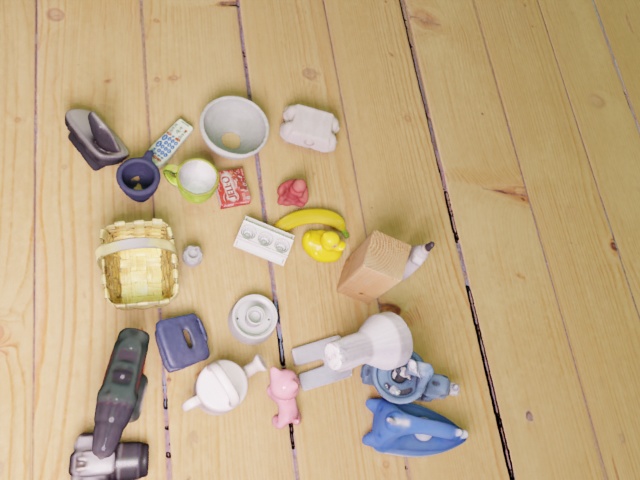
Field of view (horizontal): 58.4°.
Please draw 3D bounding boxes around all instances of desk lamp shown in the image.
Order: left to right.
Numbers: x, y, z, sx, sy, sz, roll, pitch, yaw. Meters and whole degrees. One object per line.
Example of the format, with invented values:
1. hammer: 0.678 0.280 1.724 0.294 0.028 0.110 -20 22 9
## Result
1. desk lamp: 0.067 0.239 1.208 0.204 0.213 0.118 -14 75 -20

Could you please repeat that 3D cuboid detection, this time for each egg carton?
1. egg carton: -0.026 -0.281 1.451 0.150 0.069 0.107 13 67 -11

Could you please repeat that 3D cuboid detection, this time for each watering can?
1. watering can: -0.188 0.282 1.128 0.101 0.194 0.173 39 65 1

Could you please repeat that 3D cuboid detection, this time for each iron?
1. iron: 0.228 0.408 1.233 0.259 0.141 0.118 12 68 -12

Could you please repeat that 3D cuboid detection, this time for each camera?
1. camera: -0.390 0.432 1.066 0.137 0.100 0.143 2 70 -15

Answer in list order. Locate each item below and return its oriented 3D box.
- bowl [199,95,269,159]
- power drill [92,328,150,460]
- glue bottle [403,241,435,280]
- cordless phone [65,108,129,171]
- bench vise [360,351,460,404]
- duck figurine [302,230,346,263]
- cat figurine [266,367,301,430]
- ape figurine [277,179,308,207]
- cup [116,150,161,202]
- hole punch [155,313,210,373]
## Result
1. bowl: -0.210 -0.260 1.387 0.168 0.074 0.167 5 69 -14
2. power drill: -0.368 0.287 1.066 0.076 0.208 0.229 11 68 -12
3. glue bottle: 0.228 0.039 1.351 0.037 0.173 0.078 27 65 -5
4. cordless phone: -0.489 -0.247 1.240 0.147 0.185 0.094 47 65 4
5. bench vise: 0.212 0.285 1.230 0.208 0.219 0.121 -1 71 -16
6. duck figurine: 0.012 0.005 1.348 0.104 0.086 0.077 24 66 -7
7. cat figurine: -0.068 0.324 1.190 0.067 0.117 0.128 -11 74 -19
8. ape figurine: -0.058 -0.119 1.370 0.078 0.092 0.076 42 65 2
9. cup: -0.398 -0.136 1.275 0.092 0.095 0.118 19 66 -8
10. hole punch: -0.283 0.208 1.184 0.101 0.091 0.108 -18 76 -21
